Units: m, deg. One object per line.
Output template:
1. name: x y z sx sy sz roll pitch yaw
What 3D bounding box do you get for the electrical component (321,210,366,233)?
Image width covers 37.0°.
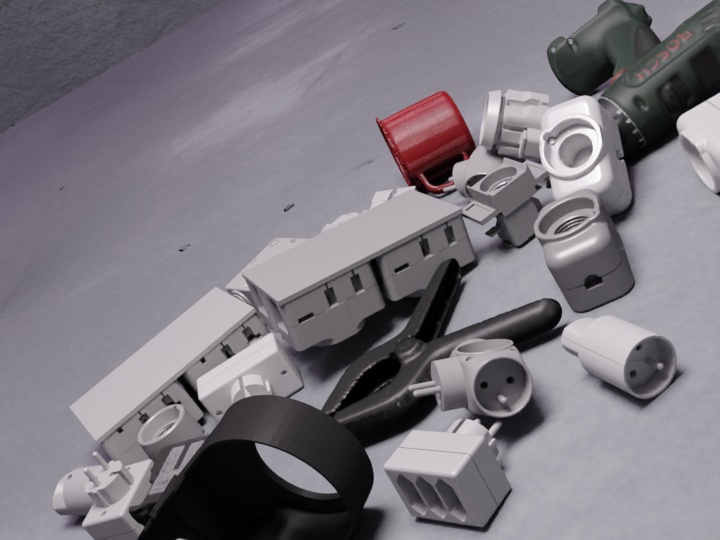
1. electrical component: -0.008 -0.040 1.127 0.048 0.048 0.062 -6 30 46

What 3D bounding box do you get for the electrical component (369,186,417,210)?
1. electrical component: 0.035 -0.053 1.094 0.066 0.048 0.055 -7 31 22

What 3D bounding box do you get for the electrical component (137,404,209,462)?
1. electrical component: -0.165 0.153 0.958 0.055 0.047 0.055 -27 25 14

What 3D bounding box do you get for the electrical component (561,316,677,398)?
1. electrical component: 0.173 0.054 0.737 0.043 0.043 0.081 -39 25 -11

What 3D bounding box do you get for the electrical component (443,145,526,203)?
1. electrical component: 0.119 -0.094 1.071 0.079 0.044 0.077 -15 30 35

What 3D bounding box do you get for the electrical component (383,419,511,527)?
1. electrical component: 0.069 0.127 0.727 0.066 0.047 0.076 -4 32 46

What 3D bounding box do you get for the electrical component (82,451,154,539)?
1. electrical component: -0.206 0.187 0.910 0.047 0.076 0.065 -20 28 27

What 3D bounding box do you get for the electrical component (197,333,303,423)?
1. electrical component: -0.096 0.109 0.956 0.083 0.047 0.075 -32 25 2

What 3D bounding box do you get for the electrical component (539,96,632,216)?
1. electrical component: 0.191 -0.096 0.918 0.054 0.059 0.095 -18 65 29

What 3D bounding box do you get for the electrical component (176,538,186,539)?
1. electrical component: -0.092 0.229 0.713 0.047 0.083 0.075 -122 51 -65

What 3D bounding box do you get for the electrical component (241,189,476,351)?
1. electrical component: 0.000 0.000 0.985 0.186 0.060 0.105 -27 22 -15

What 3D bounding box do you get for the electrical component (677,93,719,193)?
1. electrical component: 0.296 -0.100 0.859 0.059 0.053 0.095 -30 25 7

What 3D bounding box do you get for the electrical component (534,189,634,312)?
1. electrical component: 0.175 -0.020 0.851 0.054 0.059 0.095 -25 26 17

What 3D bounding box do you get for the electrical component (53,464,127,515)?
1. electrical component: -0.246 0.200 0.975 0.081 0.043 0.043 -14 31 36

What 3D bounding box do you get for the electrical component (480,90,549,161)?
1. electrical component: 0.147 -0.141 1.032 0.057 0.058 0.078 9 42 1

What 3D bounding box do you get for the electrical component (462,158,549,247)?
1. electrical component: 0.136 -0.060 0.965 0.081 0.063 0.042 -37 26 -8

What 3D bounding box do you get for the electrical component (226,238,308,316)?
1. electrical component: -0.080 0.010 1.116 0.099 0.048 0.100 -46 28 -26

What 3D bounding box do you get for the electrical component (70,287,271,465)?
1. electrical component: -0.176 0.107 1.040 0.186 0.060 0.105 -40 26 -15

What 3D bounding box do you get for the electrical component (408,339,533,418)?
1. electrical component: 0.075 0.079 0.769 0.079 0.044 0.077 -10 7 -7
